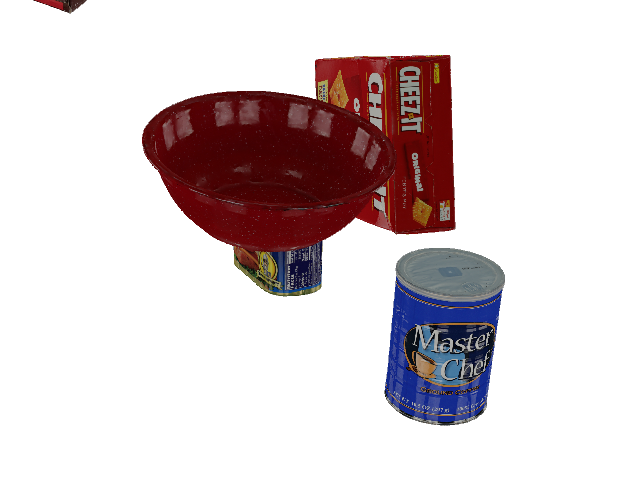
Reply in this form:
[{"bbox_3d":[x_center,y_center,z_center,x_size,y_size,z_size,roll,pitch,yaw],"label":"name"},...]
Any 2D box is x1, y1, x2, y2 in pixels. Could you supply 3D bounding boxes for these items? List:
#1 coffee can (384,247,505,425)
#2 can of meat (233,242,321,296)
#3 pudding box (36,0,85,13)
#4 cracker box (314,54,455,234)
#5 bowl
[{"bbox_3d":[0.118,0.091,1.030,0.103,0.140,0.103,3,25,-1],"label":"coffee can"},{"bbox_3d":[-0.037,-0.008,0.914,0.057,0.084,0.102,-11,25,-26],"label":"can of meat"},{"bbox_3d":[-0.201,-0.220,0.801,0.090,0.039,0.113,20,38,7],"label":"pudding box"},{"bbox_3d":[0.059,-0.103,1.073,0.072,0.164,0.214,-7,11,-17],"label":"cracker box"},{"bbox_3d":[-0.034,-0.039,0.686,0.162,0.055,0.162,5,31,-3],"label":"bowl"}]
